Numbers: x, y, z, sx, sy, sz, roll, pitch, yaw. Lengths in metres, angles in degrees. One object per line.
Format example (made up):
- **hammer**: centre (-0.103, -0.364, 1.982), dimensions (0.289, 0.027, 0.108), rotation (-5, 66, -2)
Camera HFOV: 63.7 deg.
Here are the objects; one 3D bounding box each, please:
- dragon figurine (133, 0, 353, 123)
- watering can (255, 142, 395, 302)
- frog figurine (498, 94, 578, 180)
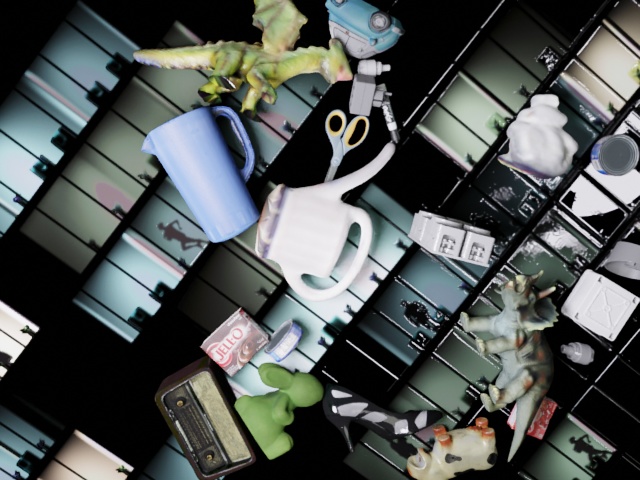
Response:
- **dragon figurine**: centre (-0.134, -0.372, 0.984), dimensions (0.411, 0.120, 0.245), rotation (25, 77, 8)
- **watering can**: centre (0.003, -0.051, 1.007), dimensions (0.224, 0.105, 0.345), rotation (18, 99, -5)
- **frog figurine**: centre (0.440, -0.203, 1.012), dimensions (0.138, 0.124, 0.157), rotation (25, 108, 13)
